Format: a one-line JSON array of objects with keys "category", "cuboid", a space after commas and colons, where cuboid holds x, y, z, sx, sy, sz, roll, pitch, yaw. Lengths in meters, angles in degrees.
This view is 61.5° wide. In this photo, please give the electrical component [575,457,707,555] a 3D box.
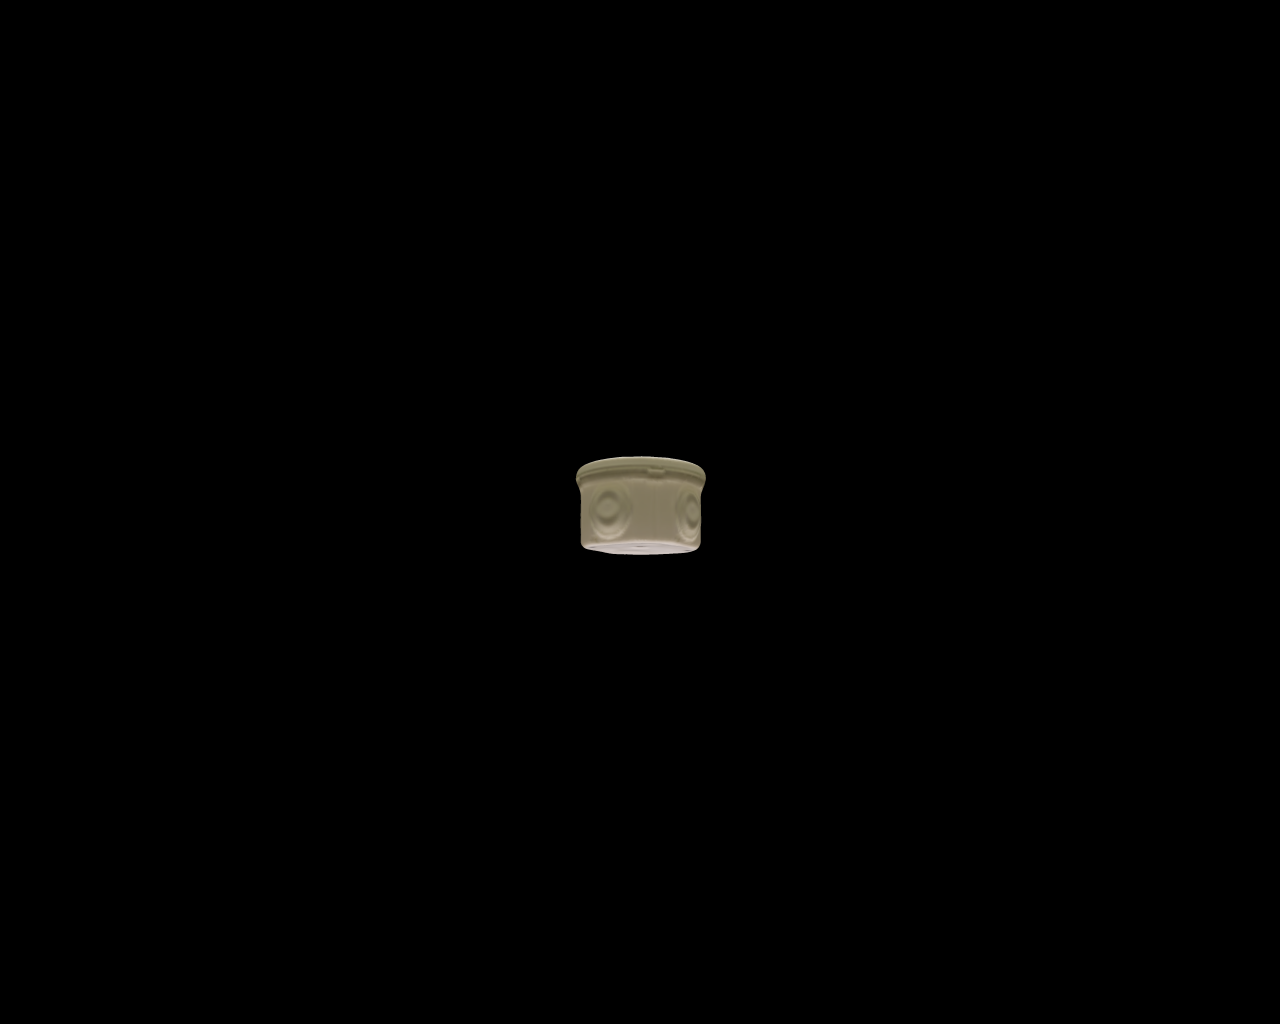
[{"category": "electrical component", "cuboid": [0.001, -0.003, 0.650, 0.080, 0.051, 0.080, 0, -9, 0]}]
